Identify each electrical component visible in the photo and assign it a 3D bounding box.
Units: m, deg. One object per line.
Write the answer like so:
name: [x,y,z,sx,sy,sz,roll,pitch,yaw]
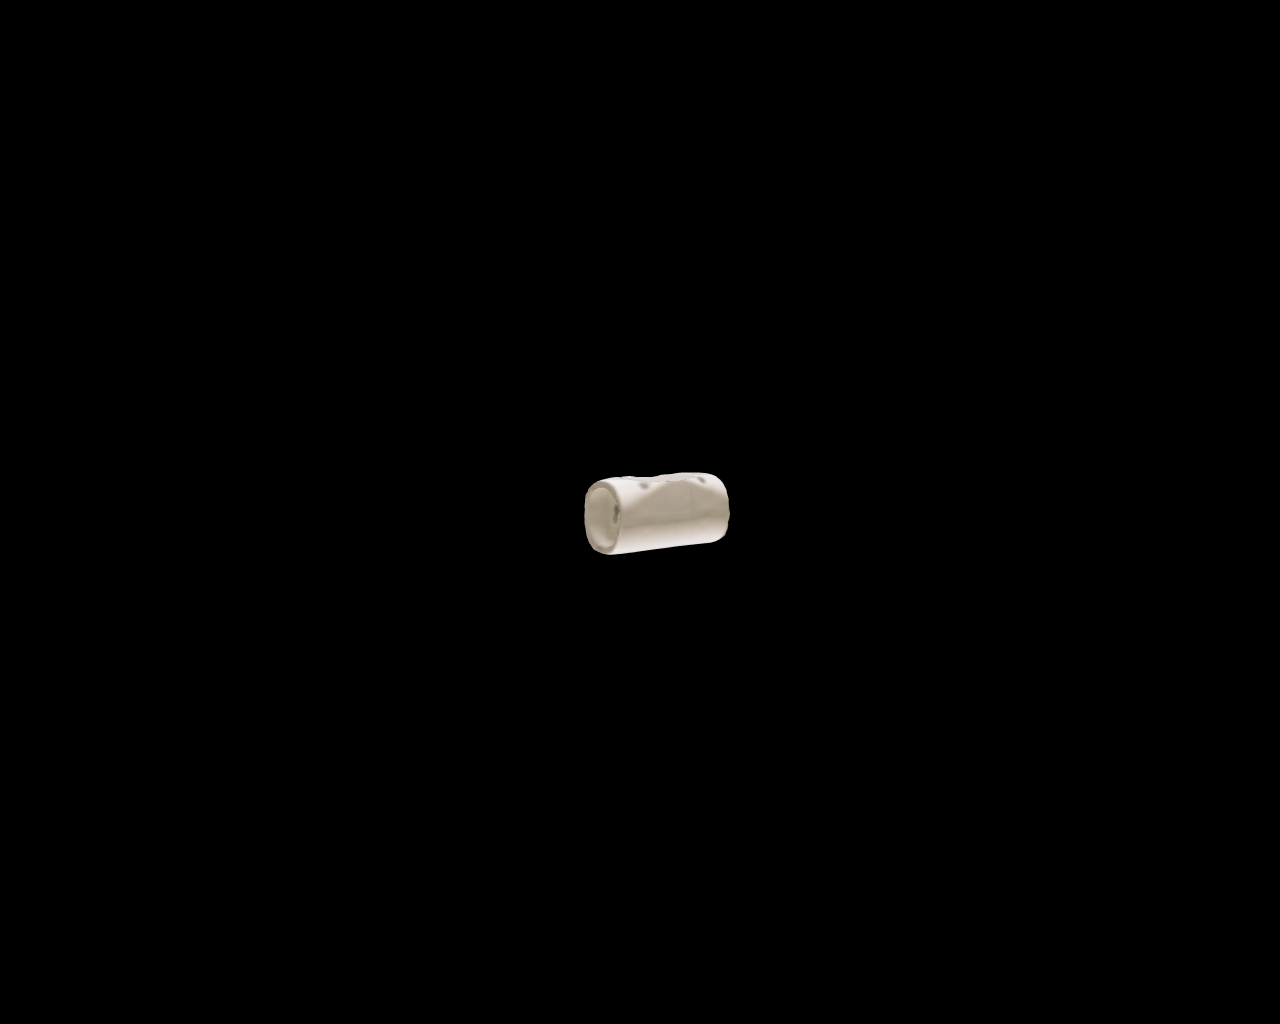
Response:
electrical component: [0.001,-0.003,0.650,0.077,0.044,0.079,-6,11,-32]
